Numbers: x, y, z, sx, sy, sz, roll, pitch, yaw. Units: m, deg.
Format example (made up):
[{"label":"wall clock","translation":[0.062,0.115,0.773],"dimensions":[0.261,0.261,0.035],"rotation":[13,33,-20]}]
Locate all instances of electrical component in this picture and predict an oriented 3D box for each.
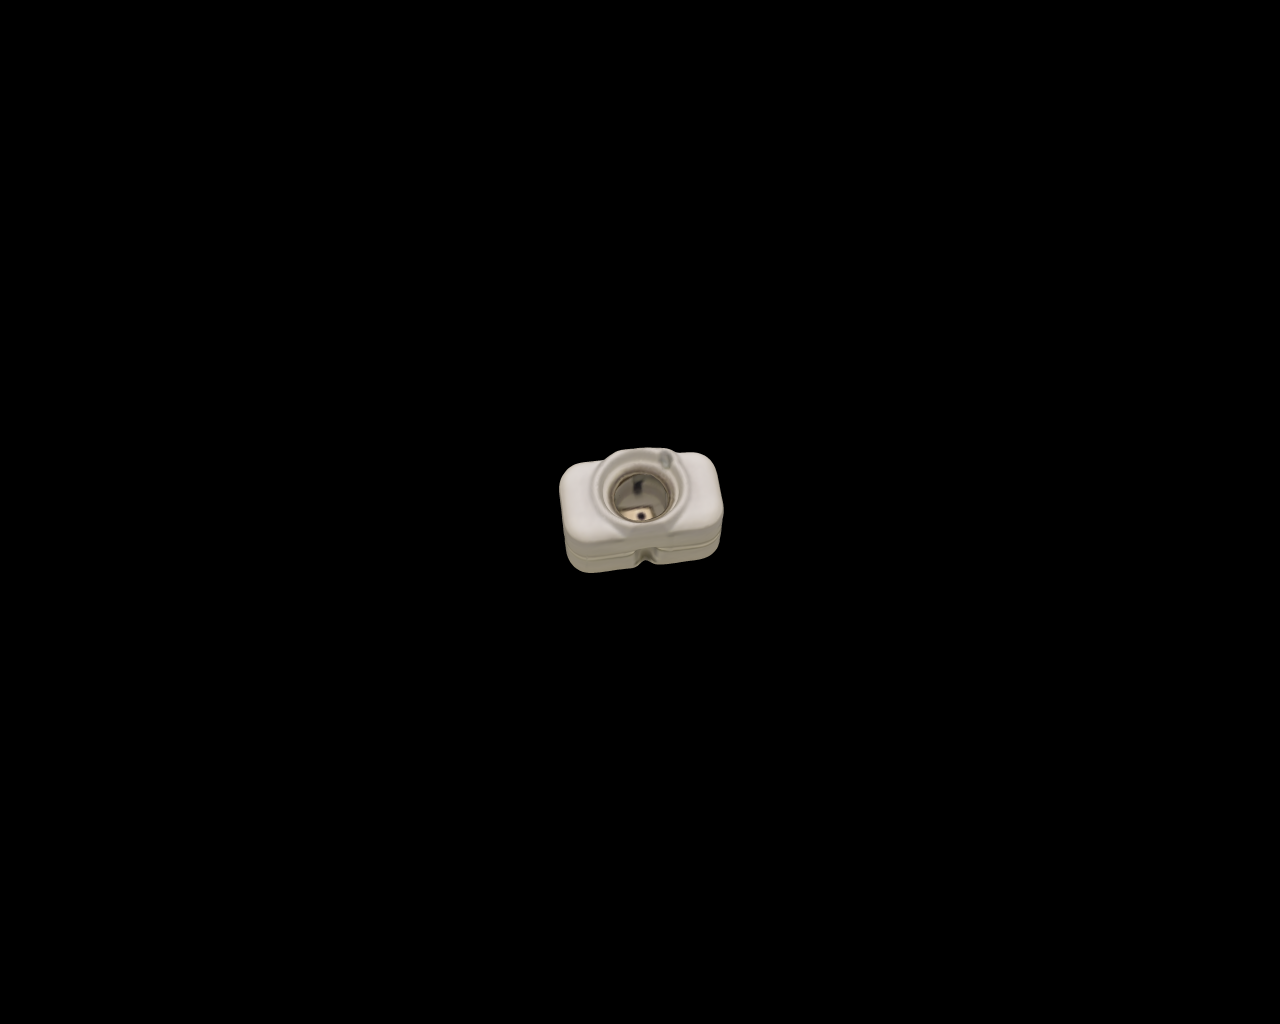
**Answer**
[{"label":"electrical component","translation":[0.001,-0.003,0.650],"dimensions":[0.095,0.054,0.059],"rotation":[-6,-27,-3]}]
